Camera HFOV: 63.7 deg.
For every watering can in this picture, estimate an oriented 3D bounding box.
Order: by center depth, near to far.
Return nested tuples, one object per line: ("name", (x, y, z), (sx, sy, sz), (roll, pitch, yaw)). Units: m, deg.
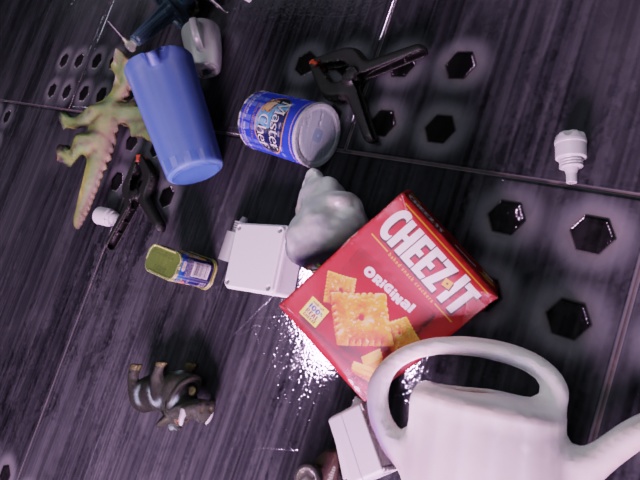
("watering can", (0.207, 0.221, 0.516), (0.348, 0.103, 0.226), (5, 81, 25))

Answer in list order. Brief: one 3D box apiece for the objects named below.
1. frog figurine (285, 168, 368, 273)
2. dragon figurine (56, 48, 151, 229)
("frog figurine", (0.002, -0.038, 0.746), (0.135, 0.123, 0.161), (-32, 68, 47))
("dragon figurine", (-0.469, -0.241, 1.180), (0.241, 0.121, 0.415), (-12, 76, 24))
